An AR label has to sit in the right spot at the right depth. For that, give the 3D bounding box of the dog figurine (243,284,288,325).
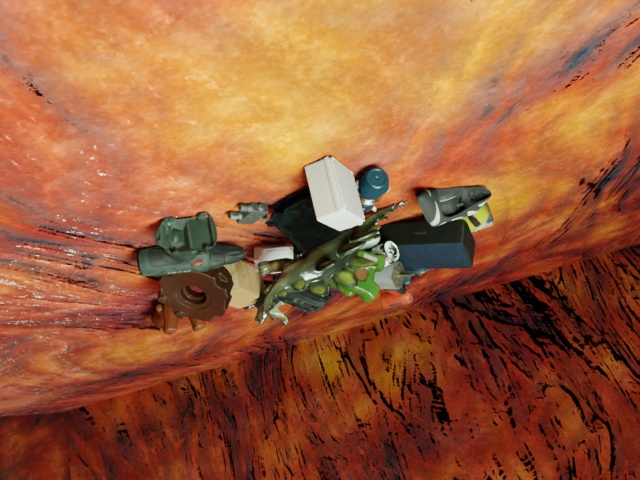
[{"bbox_3d":[-0.182,0.160,1.609,0.190,0.121,0.172,27,170,-30],"label":"dog figurine"}]

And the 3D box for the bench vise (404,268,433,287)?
[{"bbox_3d":[0.233,0.055,1.593,0.224,0.129,0.240,-13,145,24],"label":"bench vise"}]

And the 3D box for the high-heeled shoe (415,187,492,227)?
[{"bbox_3d":[0.314,-0.095,1.243,0.145,0.086,0.248,-26,165,21],"label":"high-heeled shoe"}]

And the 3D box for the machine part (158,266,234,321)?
[{"bbox_3d":[-0.286,0.114,1.237,0.179,0.056,0.179,4,129,5],"label":"machine part"}]

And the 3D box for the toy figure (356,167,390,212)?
[{"bbox_3d":[0.100,-0.097,1.073,0.058,0.064,0.154,-51,176,-16],"label":"toy figure"}]

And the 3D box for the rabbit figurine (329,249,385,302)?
[{"bbox_3d":[0.055,0.088,1.310,0.159,0.121,0.170,12,166,-19],"label":"rabbit figurine"}]

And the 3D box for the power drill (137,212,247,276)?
[{"bbox_3d":[-0.253,0.013,1.089,0.232,0.086,0.207,-8,169,-17],"label":"power drill"}]

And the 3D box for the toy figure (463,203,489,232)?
[{"bbox_3d":[0.354,-0.050,1.412,0.180,0.082,0.089,-15,139,21],"label":"toy figure"}]

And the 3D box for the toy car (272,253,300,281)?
[{"bbox_3d":[-0.088,0.073,1.446,0.089,0.053,0.202,-23,160,-10],"label":"toy car"}]

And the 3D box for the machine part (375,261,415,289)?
[{"bbox_3d":[0.134,0.093,1.441,0.243,0.079,0.079,-1,172,31],"label":"machine part"}]

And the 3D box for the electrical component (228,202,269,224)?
[{"bbox_3d":[-0.133,-0.053,1.061,0.063,0.021,0.094,-30,158,37],"label":"electrical component"}]

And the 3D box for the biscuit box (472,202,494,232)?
[{"bbox_3d":[0.374,-0.041,1.491,0.203,0.063,0.059,-19,163,13],"label":"biscuit box"}]

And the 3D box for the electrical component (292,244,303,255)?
[{"bbox_3d":[-0.003,-0.004,1.295,0.119,0.048,0.074,-23,162,28],"label":"electrical component"}]

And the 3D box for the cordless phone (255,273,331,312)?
[{"bbox_3d":[-0.074,0.151,1.395,0.146,0.089,0.184,25,131,-26],"label":"cordless phone"}]

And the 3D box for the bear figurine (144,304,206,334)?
[{"bbox_3d":[-0.416,0.222,1.510,0.120,0.132,0.196,1,151,-37],"label":"bear figurine"}]

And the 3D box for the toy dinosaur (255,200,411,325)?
[{"bbox_3d":[0.027,0.028,1.162,0.199,0.104,0.471,8,-141,39],"label":"toy dinosaur"}]

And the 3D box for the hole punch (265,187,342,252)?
[{"bbox_3d":[-0.023,-0.055,1.075,0.142,0.092,0.115,-24,127,32],"label":"hole punch"}]

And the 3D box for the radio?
[{"bbox_3d":[0.277,0.015,1.381,0.230,0.073,0.131,-2,148,33],"label":"radio"}]
